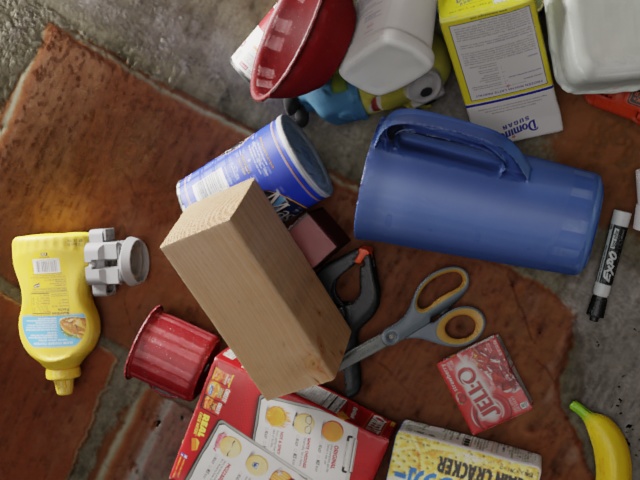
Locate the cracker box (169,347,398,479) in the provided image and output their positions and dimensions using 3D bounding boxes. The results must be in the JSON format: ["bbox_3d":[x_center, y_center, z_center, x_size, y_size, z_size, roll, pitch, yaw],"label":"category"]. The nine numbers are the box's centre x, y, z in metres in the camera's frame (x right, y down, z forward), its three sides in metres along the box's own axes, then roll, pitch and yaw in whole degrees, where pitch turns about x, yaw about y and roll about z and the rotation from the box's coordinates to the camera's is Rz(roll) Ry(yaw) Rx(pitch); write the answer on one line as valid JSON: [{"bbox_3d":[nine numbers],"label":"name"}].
[{"bbox_3d":[-0.041,0.237,1.198,0.214,0.072,0.164,24,106,10],"label":"cracker box"}]

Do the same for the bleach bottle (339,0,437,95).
[{"bbox_3d":[0.085,-0.275,1.086,0.068,0.103,0.250,25,63,-26],"label":"bleach bottle"}]

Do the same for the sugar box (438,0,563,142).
[{"bbox_3d":[0.184,-0.175,1.075,0.093,0.176,0.048,-11,49,14],"label":"sugar box"}]

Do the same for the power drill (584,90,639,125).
[{"bbox_3d":[0.379,-0.192,1.064,0.185,0.057,0.188,24,98,19],"label":"power drill"}]

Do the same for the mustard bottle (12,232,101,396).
[{"bbox_3d":[-0.309,0.088,1.264,0.096,0.058,0.191,-3,93,9],"label":"mustard bottle"}]

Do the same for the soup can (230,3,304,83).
[{"bbox_3d":[-0.042,-0.214,1.170,0.068,0.068,0.102,44,103,7],"label":"soup can"}]

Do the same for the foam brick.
[{"bbox_3d":[-0.008,0.001,1.173,0.053,0.078,0.051,-42,86,14],"label":"foam brick"}]

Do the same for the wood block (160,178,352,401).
[{"bbox_3d":[-0.061,0.052,1.106,0.091,0.090,0.206,-22,113,27],"label":"wood block"}]

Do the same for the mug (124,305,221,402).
[{"bbox_3d":[-0.168,0.141,1.225,0.081,0.093,0.117,23,130,6],"label":"mug"}]

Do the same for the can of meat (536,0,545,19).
[{"bbox_3d":[0.198,-0.273,1.098,0.057,0.084,0.102,-14,91,14],"label":"can of meat"}]

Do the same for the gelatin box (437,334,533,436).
[{"bbox_3d":[0.180,0.158,1.163,0.073,0.030,0.089,-27,87,14],"label":"gelatin box"}]

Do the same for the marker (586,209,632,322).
[{"bbox_3d":[0.305,0.028,1.128,0.020,0.020,0.121,15,97,12],"label":"marker"}]

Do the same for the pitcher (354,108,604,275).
[{"bbox_3d":[0.162,-0.047,1.097,0.243,0.149,0.145,13,97,9],"label":"pitcher"}]

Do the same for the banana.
[{"bbox_3d":[0.296,0.272,1.142,0.070,0.037,0.198,7,95,31],"label":"banana"}]

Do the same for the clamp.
[{"bbox_3d":[0.008,0.082,1.195,0.120,0.039,0.171,16,99,4],"label":"clamp"}]

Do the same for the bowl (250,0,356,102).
[{"bbox_3d":[-0.010,-0.204,1.068,0.055,0.162,0.162,22,100,-21],"label":"bowl"}]

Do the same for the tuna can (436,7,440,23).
[{"bbox_3d":[0.144,-0.234,1.114,0.034,0.086,0.086,-41,84,15],"label":"tuna can"}]

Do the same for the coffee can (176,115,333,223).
[{"bbox_3d":[-0.071,-0.058,1.171,0.140,0.102,0.103,-31,87,14],"label":"coffee can"}]

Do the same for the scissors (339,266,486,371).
[{"bbox_3d":[0.097,0.114,1.170,0.202,0.016,0.096,-45,90,2],"label":"scissors"}]
